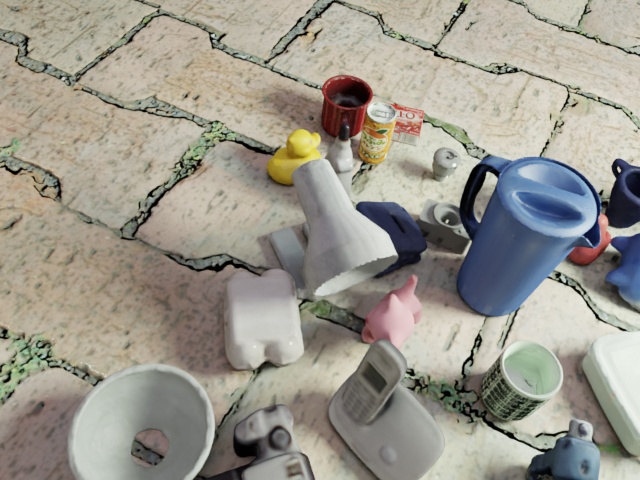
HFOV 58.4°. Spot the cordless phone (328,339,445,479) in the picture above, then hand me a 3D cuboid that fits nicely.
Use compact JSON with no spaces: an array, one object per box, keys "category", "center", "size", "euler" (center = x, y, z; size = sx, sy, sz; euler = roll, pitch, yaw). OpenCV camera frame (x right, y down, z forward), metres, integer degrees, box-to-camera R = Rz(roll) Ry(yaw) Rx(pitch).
[{"category":"cordless phone","center":[0.088,0.205,0.686],"size":[0.094,0.185,0.147],"euler":[-37,66,-27]}]

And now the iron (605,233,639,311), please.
[{"category":"iron","center":[0.590,0.055,0.881],"size":[0.258,0.141,0.119],"euler":[21,55,8]}]

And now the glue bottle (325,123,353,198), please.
[{"category":"glue bottle","center":[0.030,-0.120,0.914],"size":[0.037,0.173,0.078],"euler":[-11,57,-14]}]

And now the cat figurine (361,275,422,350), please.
[{"category":"cat figurine","center":[0.106,0.104,0.801],"size":[0.067,0.118,0.128],"euler":[28,56,13]}]

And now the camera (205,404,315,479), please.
[{"category":"camera","center":[-0.082,0.278,0.665],"size":[0.137,0.101,0.143],"euler":[-13,58,-16]}]

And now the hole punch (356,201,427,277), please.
[{"category":"hole punch","center":[0.110,-0.014,0.901],"size":[0.101,0.091,0.108],"euler":[-20,60,-20]}]

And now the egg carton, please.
[{"category":"egg carton","center":[-0.082,0.110,0.803],"size":[0.107,0.069,0.150],"euler":[-4,56,-10]}]

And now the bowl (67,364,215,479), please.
[{"category":"bowl","center":[-0.209,0.240,0.692],"size":[0.167,0.075,0.167],"euler":[3,55,-5]}]

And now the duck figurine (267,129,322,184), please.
[{"category":"duck figurine","center":[-0.042,-0.149,0.980],"size":[0.105,0.086,0.077],"euler":[-26,62,-23]}]

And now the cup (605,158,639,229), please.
[{"category":"cup","center":[0.530,-0.075,0.993],"size":[0.092,0.095,0.117],"euler":[-15,58,-17]}]

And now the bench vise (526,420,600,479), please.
[{"category":"bench vise","center":[0.286,0.292,0.628],"size":[0.121,0.220,0.207],"euler":[1,55,-6]}]

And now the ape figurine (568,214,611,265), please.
[{"category":"ape figurine","center":[0.442,-0.010,0.938],"size":[0.077,0.092,0.076],"euler":[25,56,11]}]

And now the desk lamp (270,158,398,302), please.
[{"category":"desk lamp","center":[0.007,0.003,0.801],"size":[0.118,0.213,0.203],"euler":[-19,59,-19]}]
